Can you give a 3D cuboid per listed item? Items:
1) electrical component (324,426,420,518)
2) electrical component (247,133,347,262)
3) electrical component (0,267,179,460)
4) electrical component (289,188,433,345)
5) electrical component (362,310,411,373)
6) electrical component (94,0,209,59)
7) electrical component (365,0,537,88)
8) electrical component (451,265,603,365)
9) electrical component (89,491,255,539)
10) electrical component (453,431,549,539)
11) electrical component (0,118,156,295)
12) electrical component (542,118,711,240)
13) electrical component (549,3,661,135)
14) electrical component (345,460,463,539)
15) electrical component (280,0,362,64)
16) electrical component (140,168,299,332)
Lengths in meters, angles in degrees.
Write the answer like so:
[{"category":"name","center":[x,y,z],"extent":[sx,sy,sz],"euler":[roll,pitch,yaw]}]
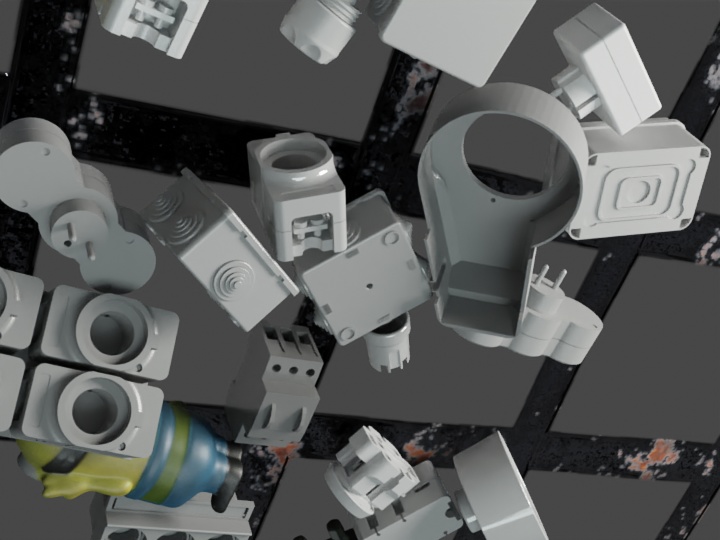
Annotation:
[{"category":"electrical component","center":[0.007,0.180,0.943],"extent":[0.057,0.058,0.078],"euler":[-41,127,6]},{"category":"electrical component","center":[-0.045,-0.056,0.744],"extent":[0.050,0.089,0.055],"euler":[-11,125,-13]},{"category":"electrical component","center":[-0.227,0.060,0.732],"extent":[0.186,0.060,0.105],"euler":[16,74,-25]},{"category":"electrical component","center":[0.000,0.000,0.823],"extent":[0.100,0.048,0.099],"euler":[-28,129,-1]},{"category":"electrical component","center":[0.022,0.056,0.877],"extent":[0.040,0.040,0.046],"euler":[-16,133,-9]},{"category":"electrical component","center":[-0.123,-0.173,0.635],"extent":[0.050,0.089,0.055],"euler":[18,115,-29]},{"category":"electrical component","center":[0.062,-0.184,0.723],"extent":[0.100,0.048,0.099],"euler":[19,114,-30]},{"category":"electrical component","center":[0.146,0.028,0.895],"extent":[0.138,0.052,0.073],"euler":[13,117,-27]},{"category":"electrical component","center":[-0.160,0.210,0.898],"extent":[0.121,0.063,0.078],"euler":[11,118,-26]},{"category":"electrical component","center":[0.121,0.208,0.976],"extent":[0.060,0.108,0.108],"euler":[-25,128,5]},{"category":"electrical component","center":[-0.188,-0.032,0.717],"extent":[0.052,0.073,0.138],"euler":[-34,127,4]},{"category":"electrical component","center":[0.206,-0.074,0.845],"extent":[0.113,0.057,0.078],"euler":[-6,124,-17]},{"category":"electrical component","center":[0.167,-0.137,0.795],"extent":[0.076,0.047,0.083],"euler":[-35,127,5]},{"category":"electrical component","center":[0.039,0.221,0.983],"extent":[0.089,0.055,0.050],"euler":[-28,128,0]},{"category":"electrical component","center":[-0.020,-0.170,0.706],"extent":[0.043,0.043,0.062],"euler":[30,107,-33]},{"category":"electrical component","center":[-0.100,-0.013,0.748],"extent":[0.048,0.100,0.099],"euler":[-42,128,-6]}]
